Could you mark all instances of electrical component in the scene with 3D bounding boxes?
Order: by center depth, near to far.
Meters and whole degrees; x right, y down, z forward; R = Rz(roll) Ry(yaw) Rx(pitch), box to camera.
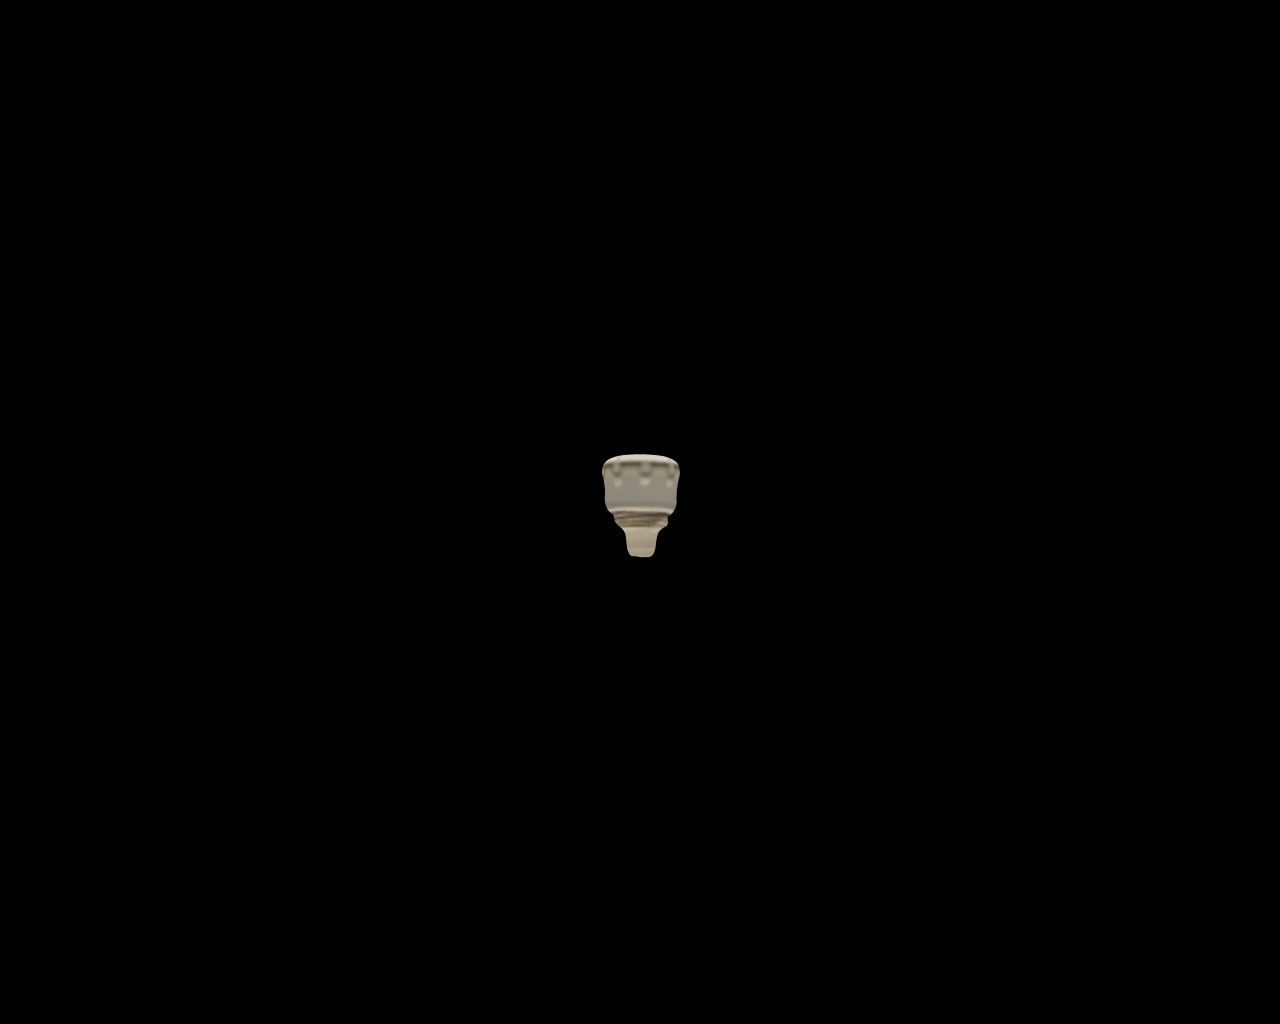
[{"bbox_3d":[0.001,-0.003,0.650,0.048,0.062,0.048,0,-4,0],"label":"electrical component"}]
